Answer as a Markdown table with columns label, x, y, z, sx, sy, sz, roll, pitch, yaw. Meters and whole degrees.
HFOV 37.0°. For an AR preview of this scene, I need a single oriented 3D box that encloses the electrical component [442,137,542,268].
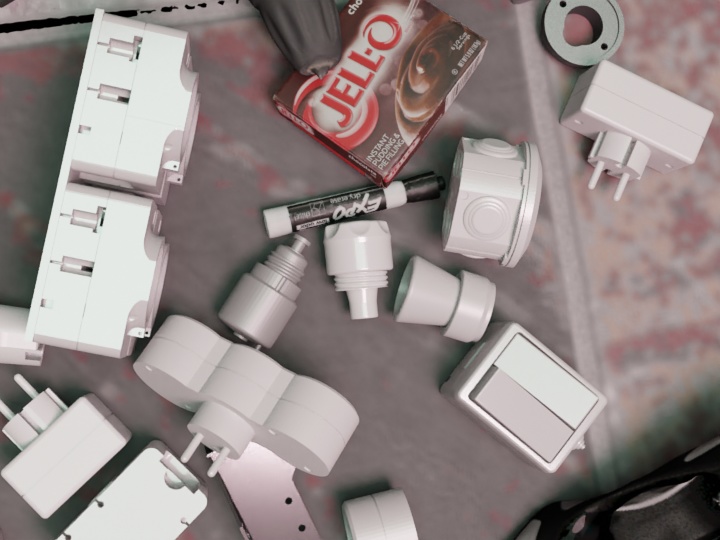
| label | x | y | z | sx | sy | sz | roll | pitch | yaw |
| --- | --- | --- | --- | --- | --- | --- | --- | --- | --- |
| electrical component | 0.083 | -0.044 | 0.683 | 0.051 | 0.080 | 0.080 | 9 | 86 | -2 |

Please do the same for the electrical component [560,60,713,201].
| label | x | y | z | sx | sy | sz | roll | pitch | yaw |
| --- | --- | --- | --- | --- | --- | --- | --- | --- | --- |
| electrical component | 0.175 | -0.084 | 0.712 | 0.083 | 0.047 | 0.075 | 25 | 84 | -5 |

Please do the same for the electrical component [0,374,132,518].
| label | x | y | z | sx | sy | sz | roll | pitch | yaw |
| --- | --- | --- | --- | --- | --- | --- | --- | --- | --- |
| electrical component | -0.190 | 0.098 | 0.655 | 0.066 | 0.047 | 0.076 | -44 | 93 | -8 |

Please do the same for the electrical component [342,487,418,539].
| label | x | y | z | sx | sy | sz | roll | pitch | yaw |
| --- | --- | --- | --- | --- | --- | --- | --- | --- | --- |
| electrical component | 0.040 | 0.204 | 0.676 | 0.074 | 0.052 | 0.138 | -13 | 88 | -8 |

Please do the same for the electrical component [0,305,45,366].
| label | x | y | z | sx | sy | sz | roll | pitch | yaw |
| --- | --- | --- | --- | --- | --- | --- | --- | --- | --- |
| electrical component | -0.218 | 0.039 | 0.659 | 0.046 | 0.040 | 0.040 | 7 | 86 | -12 |

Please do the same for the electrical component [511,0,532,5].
| label | x | y | z | sx | sy | sz | roll | pitch | yaw |
| --- | --- | --- | --- | --- | --- | --- | --- | --- | --- |
| electrical component | 0.129 | -0.220 | 0.707 | 0.096 | 0.061 | 0.061 | -19 | 90 | -8 |

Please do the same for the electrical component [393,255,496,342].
| label | x | y | z | sx | sy | sz | roll | pitch | yaw |
| --- | --- | --- | --- | --- | --- | --- | --- | --- | --- |
| electrical component | 0.054 | 0.019 | 0.692 | 0.055 | 0.045 | 0.045 | 17 | 85 | -6 |

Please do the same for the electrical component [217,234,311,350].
| label | x | y | z | sx | sy | sz | roll | pitch | yaw |
| --- | --- | --- | --- | --- | --- | --- | --- | --- | --- |
| electrical component | -0.057 | 0.013 | 0.680 | 0.040 | 0.040 | 0.078 | 33 | 83 | -4 |

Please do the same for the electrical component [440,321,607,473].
| label | x | y | z | sx | sy | sz | roll | pitch | yaw |
| --- | --- | --- | --- | --- | --- | --- | --- | --- | --- |
| electrical component | 0.110 | 0.084 | 0.687 | 0.096 | 0.061 | 0.061 | 39 | 83 | -4 |

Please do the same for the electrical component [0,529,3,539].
| label | x | y | z | sx | sy | sz | roll | pitch | yaw |
| --- | --- | --- | --- | --- | --- | --- | --- | --- | --- |
| electrical component | -0.262 | 0.217 | 0.634 | 0.109 | 0.056 | 0.108 | -10 | 88 | -8 |

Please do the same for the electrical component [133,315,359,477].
| label | x | y | z | sx | sy | sz | roll | pitch | yaw |
| --- | --- | --- | --- | --- | --- | --- | --- | --- | --- |
| electrical component | -0.078 | 0.088 | 0.641 | 0.138 | 0.052 | 0.073 | 24 | 63 | 17 |

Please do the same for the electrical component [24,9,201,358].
| label | x | y | z | sx | sy | sz | roll | pitch | yaw |
| --- | --- | --- | --- | --- | --- | --- | --- | --- | --- |
| electrical component | -0.140 | -0.044 | 0.640 | 0.060 | 0.105 | 0.186 | 12 | 86 | -7 |

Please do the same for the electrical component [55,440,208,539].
| label | x | y | z | sx | sy | sz | roll | pitch | yaw |
| --- | --- | --- | --- | --- | --- | --- | --- | --- | --- |
| electrical component | -0.140 | 0.152 | 0.654 | 0.050 | 0.056 | 0.089 | 45 | 83 | -3 |

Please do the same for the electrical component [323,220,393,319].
| label | x | y | z | sx | sy | sz | roll | pitch | yaw |
| --- | --- | --- | --- | --- | --- | --- | --- | --- | --- |
| electrical component | 0.000 | 0.000 | 0.687 | 0.043 | 0.043 | 0.062 | -5 | 89 | -8 |
